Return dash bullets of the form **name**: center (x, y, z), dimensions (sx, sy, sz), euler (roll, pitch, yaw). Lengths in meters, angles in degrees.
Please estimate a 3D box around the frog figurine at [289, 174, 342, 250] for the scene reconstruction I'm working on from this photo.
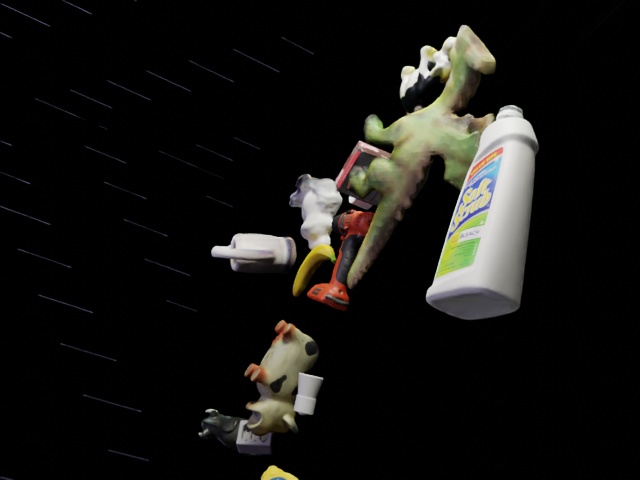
- **frog figurine**: center (0.004, -0.060, 1.197), dimensions (0.135, 0.123, 0.162), euler (-45, 62, 36)

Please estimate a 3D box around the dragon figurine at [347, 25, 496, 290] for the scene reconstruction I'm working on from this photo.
- **dragon figurine**: center (0.153, -0.100, 0.745), dimensions (0.244, 0.122, 0.410), euler (15, 91, 66)

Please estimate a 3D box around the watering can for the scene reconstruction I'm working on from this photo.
- **watering can**: center (-0.189, 0.036, 1.425), dimensions (0.347, 0.224, 0.104), euler (-179, 93, -74)
